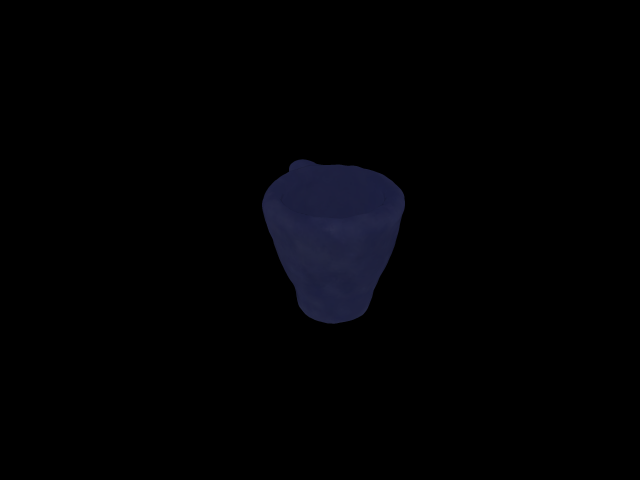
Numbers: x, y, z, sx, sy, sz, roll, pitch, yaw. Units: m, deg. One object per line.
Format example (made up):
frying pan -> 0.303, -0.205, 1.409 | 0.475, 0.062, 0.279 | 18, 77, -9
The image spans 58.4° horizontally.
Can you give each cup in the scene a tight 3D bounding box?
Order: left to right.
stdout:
cup -> 0.004, 0.001, 0.400 | 0.092, 0.095, 0.117 | -12, 33, -19
